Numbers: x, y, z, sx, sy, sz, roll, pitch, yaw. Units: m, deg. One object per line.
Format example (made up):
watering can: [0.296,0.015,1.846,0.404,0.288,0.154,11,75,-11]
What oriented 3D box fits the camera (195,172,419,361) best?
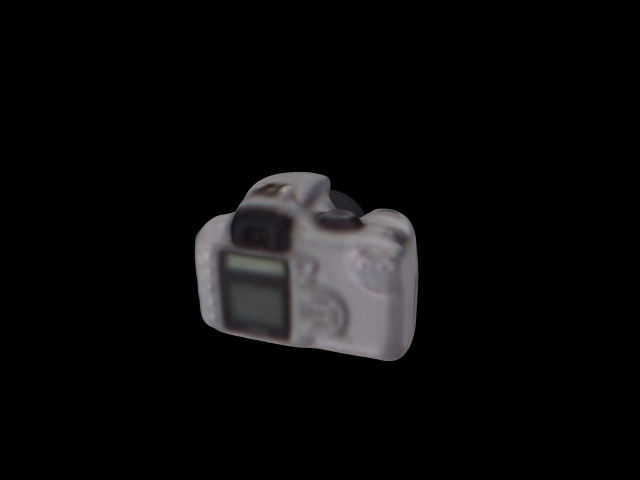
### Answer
camera: [0.004,0.001,0.400,0.142,0.101,0.137,7,21,19]
